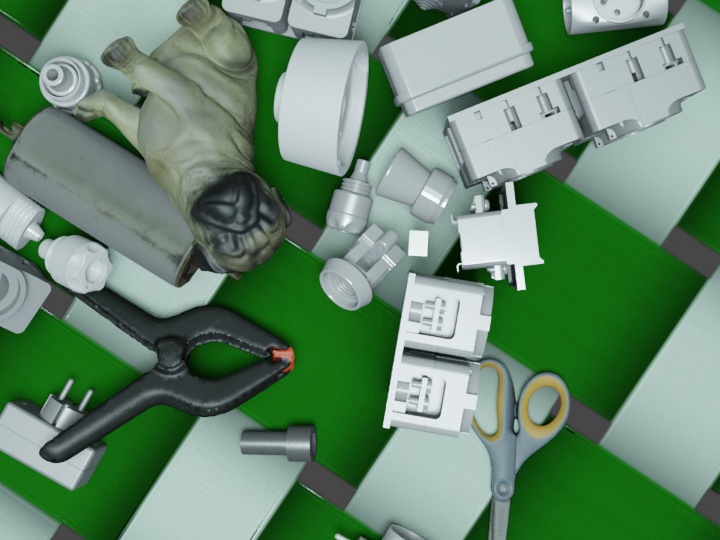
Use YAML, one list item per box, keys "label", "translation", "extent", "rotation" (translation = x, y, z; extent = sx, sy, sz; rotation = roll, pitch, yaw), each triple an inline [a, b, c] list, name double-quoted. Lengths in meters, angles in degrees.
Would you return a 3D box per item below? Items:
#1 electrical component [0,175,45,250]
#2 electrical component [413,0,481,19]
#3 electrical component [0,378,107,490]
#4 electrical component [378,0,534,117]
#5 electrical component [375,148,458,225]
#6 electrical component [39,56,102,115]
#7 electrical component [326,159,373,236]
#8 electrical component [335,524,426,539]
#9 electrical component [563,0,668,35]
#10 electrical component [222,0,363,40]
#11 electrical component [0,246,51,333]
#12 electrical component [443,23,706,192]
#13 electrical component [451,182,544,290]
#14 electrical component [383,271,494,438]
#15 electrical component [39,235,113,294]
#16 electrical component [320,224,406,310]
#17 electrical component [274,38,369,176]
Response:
- label: "electrical component"
  translation: [-0.299, -0.051, 0.899]
  extent: [0.081, 0.043, 0.043]
  rotation: [37, 92, 2]
- label: "electrical component"
  translation: [0.077, -0.255, 0.855]
  extent: [0.048, 0.100, 0.099]
  rotation: [20, 91, -11]
- label: "electrical component"
  translation: [-0.251, 0.128, 0.897]
  extent: [0.083, 0.047, 0.075]
  rotation: [29, 87, 2]
- label: "electrical component"
  translation: [0.076, -0.169, 0.863]
  extent: [0.113, 0.078, 0.057]
  rotation: [-22, 96, 3]
- label: "electrical component"
  translation: [0.047, -0.068, 0.883]
  extent: [0.055, 0.045, 0.045]
  rotation: [30, 92, 2]
- label: "electrical component"
  translation: [-0.244, -0.155, 0.886]
  extent: [0.048, 0.062, 0.048]
  rotation: [0, 90, 2]
- label: "electrical component"
  translation: [-0.005, -0.061, 0.891]
  extent: [0.035, 0.035, 0.061]
  rotation: [16, 89, 2]
- label: "electrical component"
  translation: [0.010, 0.246, 0.888]
  extent: [0.079, 0.044, 0.077]
  rotation: [28, 92, 2]
- label: "electrical component"
  translation: [0.205, -0.235, 0.875]
  extent: [0.077, 0.044, 0.079]
  rotation: [-6, 90, 2]
- label: "electrical component"
  translation: [-0.038, -0.286, 0.877]
  extent: [0.105, 0.060, 0.186]
  rotation: [14, 91, 2]
- label: "electrical component"
  translation: [-0.304, 0.007, 0.872]
  extent: [0.089, 0.056, 0.050]
  rotation: [33, 92, -35]
- label: "electrical component"
  translation: [0.165, -0.121, 0.847]
  extent: [0.186, 0.105, 0.060]
  rotation: [-22, 90, 3]
- label: "electrical component"
  translation: [0.105, -0.024, 0.843]
  extent: [0.063, 0.121, 0.078]
  rotation: [-7, 90, 5]
- label: "electrical component"
  translation: [0.058, 0.058, 0.813]
  extent: [0.060, 0.186, 0.105]
  rotation: [10, 91, 2]
- label: "electrical component"
  translation: [-0.236, -0.008, 0.878]
  extent: [0.062, 0.043, 0.043]
  rotation: [21, 92, 32]
- label: "electrical component"
  translation: [0.000, 0.000, 0.875]
  extent: [0.048, 0.066, 0.055]
  rotation: [44, 59, 1]
- label: "electrical component"
  translation: [-0.034, -0.133, 0.858]
  extent: [0.060, 0.108, 0.108]
  rotation: [11, 91, 8]
